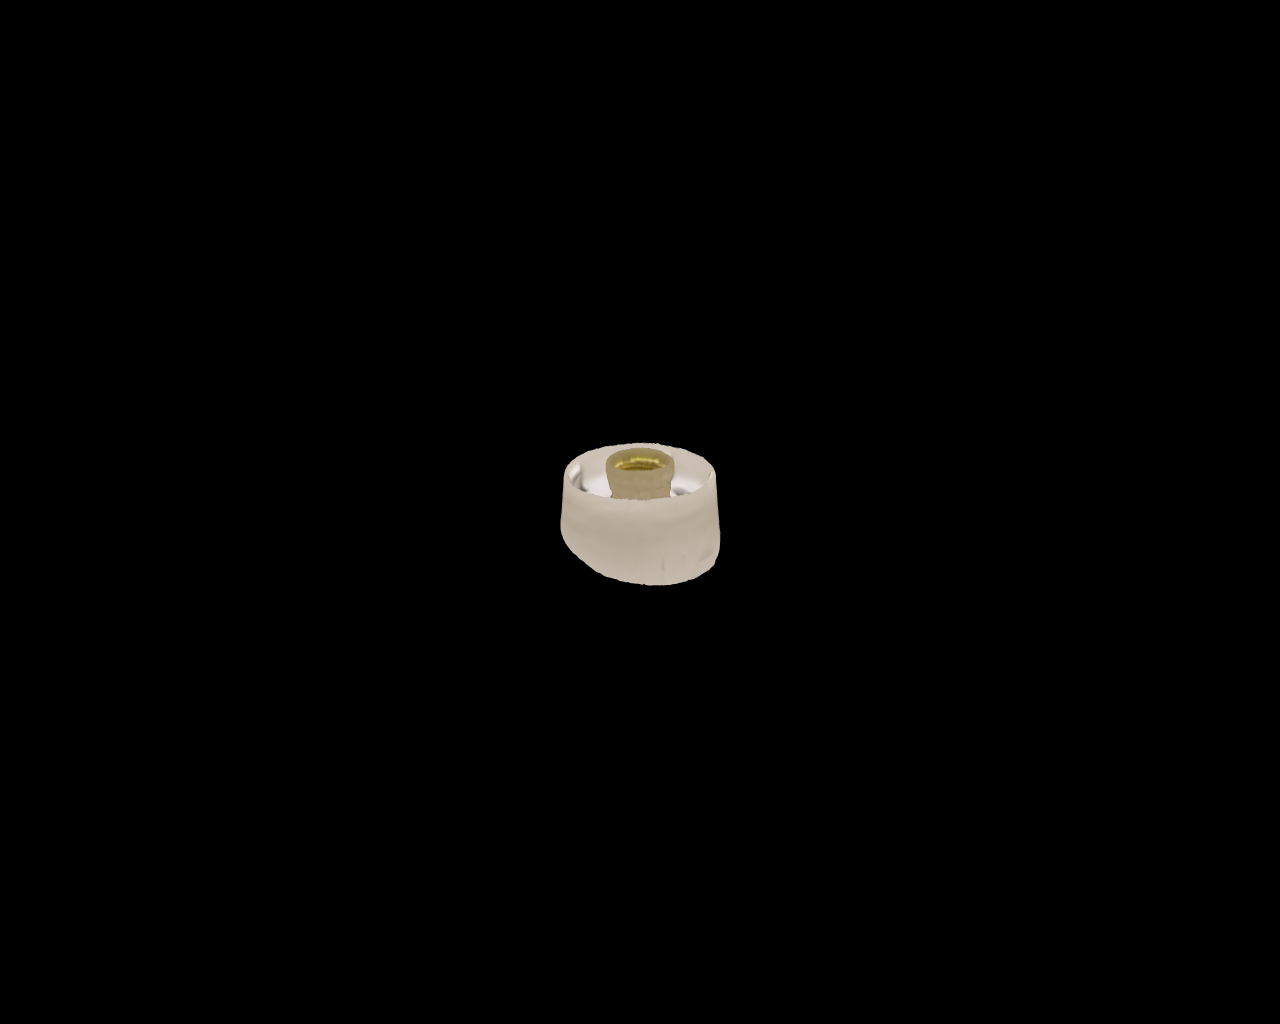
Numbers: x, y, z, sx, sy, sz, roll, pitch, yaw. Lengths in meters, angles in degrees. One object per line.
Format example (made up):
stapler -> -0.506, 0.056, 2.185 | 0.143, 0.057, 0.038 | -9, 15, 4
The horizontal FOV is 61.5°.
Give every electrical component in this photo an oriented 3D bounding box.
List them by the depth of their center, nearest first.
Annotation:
electrical component -> 0.001, -0.003, 0.650 | 0.099, 0.064, 0.099 | 0, 25, 0
